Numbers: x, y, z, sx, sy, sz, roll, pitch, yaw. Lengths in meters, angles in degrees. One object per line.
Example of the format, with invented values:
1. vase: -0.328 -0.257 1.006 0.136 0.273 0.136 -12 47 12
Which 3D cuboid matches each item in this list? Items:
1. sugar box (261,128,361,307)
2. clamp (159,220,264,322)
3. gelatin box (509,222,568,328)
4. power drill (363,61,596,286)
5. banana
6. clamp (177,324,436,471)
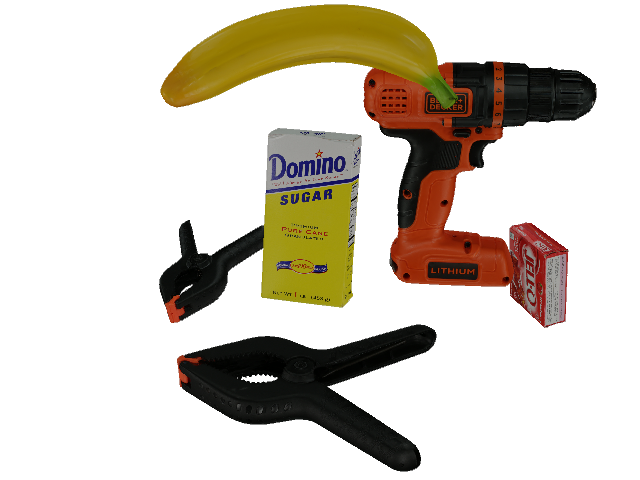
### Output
1. sugar box: -0.010 -0.024 1.105 0.093 0.176 0.048 6 16 14
2. clamp: -0.128 0.031 1.248 0.120 0.039 0.171 -6 38 18
3. gelatin box: 0.228 0.035 1.123 0.030 0.089 0.073 -14 29 -15
4. power drill: 0.128 -0.056 0.882 0.184 0.188 0.057 2 23 7
5. banana: -0.006 -0.121 0.692 0.197 0.069 0.037 -2 -26 -13
6. clamp: -0.008 0.108 0.852 0.210 0.036 0.164 7 31 15
